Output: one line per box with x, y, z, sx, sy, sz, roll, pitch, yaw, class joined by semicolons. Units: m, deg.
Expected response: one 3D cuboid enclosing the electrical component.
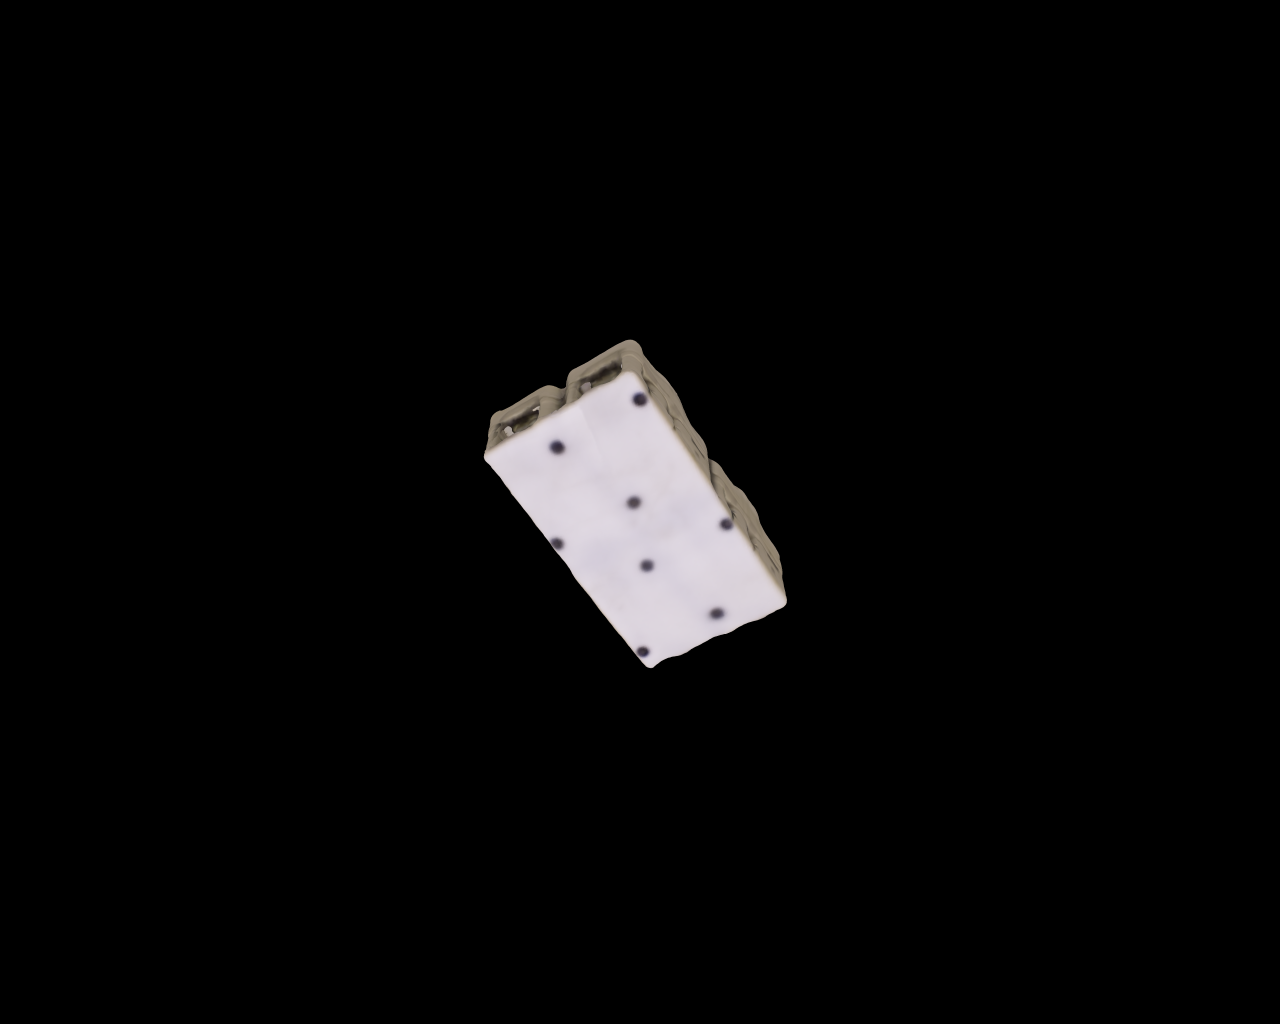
0.001;-0.003;0.650;0.105;0.186;0.060;-28;28;16;electrical component
